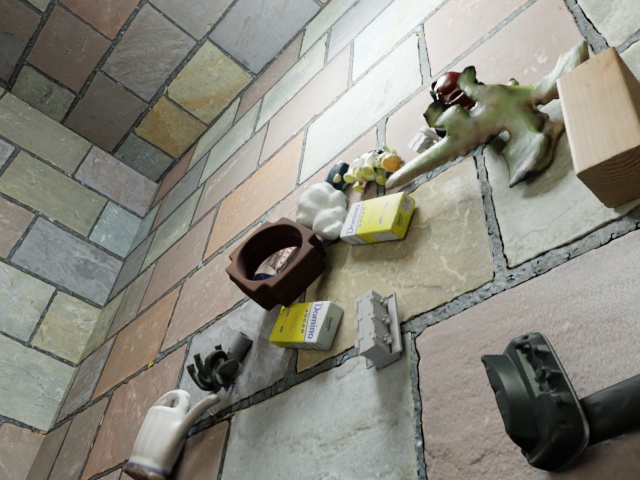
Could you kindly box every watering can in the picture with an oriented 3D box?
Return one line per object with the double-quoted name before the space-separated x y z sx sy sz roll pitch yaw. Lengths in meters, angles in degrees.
"watering can" -0.364 0.470 1.239 0.103 0.229 0.344 33 -35 -27

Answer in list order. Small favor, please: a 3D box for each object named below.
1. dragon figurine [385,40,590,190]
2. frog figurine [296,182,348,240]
"dragon figurine" 0.303 -0.184 0.915 0.121 0.406 0.248 31 19 -34
"frog figurine" 0.004 -0.062 1.235 0.136 0.121 0.163 -24 24 15
